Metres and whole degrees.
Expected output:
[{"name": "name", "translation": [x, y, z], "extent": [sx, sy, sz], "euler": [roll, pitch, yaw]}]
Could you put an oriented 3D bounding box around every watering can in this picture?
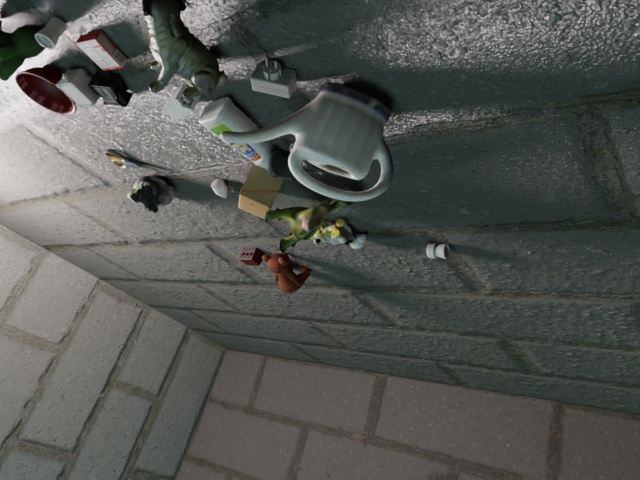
[{"name": "watering can", "translation": [-0.002, -0.215, 1.026], "extent": [0.347, 0.226, 0.103], "euler": [24, 171, -6]}]

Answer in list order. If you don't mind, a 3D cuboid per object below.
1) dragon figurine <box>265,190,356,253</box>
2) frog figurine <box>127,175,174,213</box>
[{"name": "dragon figurine", "translation": [0.004, -0.070, 1.382], "extent": [0.241, 0.414, 0.122], "euler": [-20, 96, 19]}, {"name": "frog figurine", "translation": [-0.554, -0.158, 1.727], "extent": [0.137, 0.122, 0.161], "euler": [9, -170, 3]}]
